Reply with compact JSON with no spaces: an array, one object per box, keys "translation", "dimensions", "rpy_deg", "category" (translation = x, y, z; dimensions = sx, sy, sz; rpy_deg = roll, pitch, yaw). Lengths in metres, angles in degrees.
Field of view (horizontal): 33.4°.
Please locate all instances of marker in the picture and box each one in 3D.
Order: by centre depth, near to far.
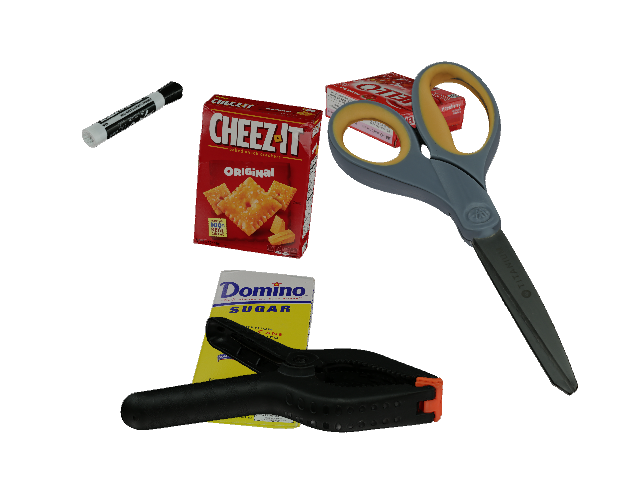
[{"translation":[-0.176,-0.122,1.015],"dimensions":[0.020,0.020,0.120],"rpy_deg":[0,29,44],"category":"marker"}]

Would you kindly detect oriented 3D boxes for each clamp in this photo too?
[{"translation":[-0.017,0.097,0.761],"dimensions":[0.210,0.036,0.164],"rpy_deg":[3,19,9],"category":"clamp"}]

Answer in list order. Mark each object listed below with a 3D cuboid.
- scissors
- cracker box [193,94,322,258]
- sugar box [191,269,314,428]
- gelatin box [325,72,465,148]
[{"translation":[0.054,-0.011,0.499],"dimensions":[0.096,0.201,0.016],"rpy_deg":[-6,-40,4],"category":"scissors"},{"translation":[-0.092,-0.090,1.543],"dimensions":[0.164,0.214,0.072],"rpy_deg":[9,21,7],"category":"cracker box"},{"translation":[-0.057,0.092,0.954],"dimensions":[0.093,0.048,0.176],"rpy_deg":[5,34,0],"category":"sugar box"},{"translation":[0.059,-0.106,0.850],"dimensions":[0.073,0.030,0.089],"rpy_deg":[-17,31,-34],"category":"gelatin box"}]
